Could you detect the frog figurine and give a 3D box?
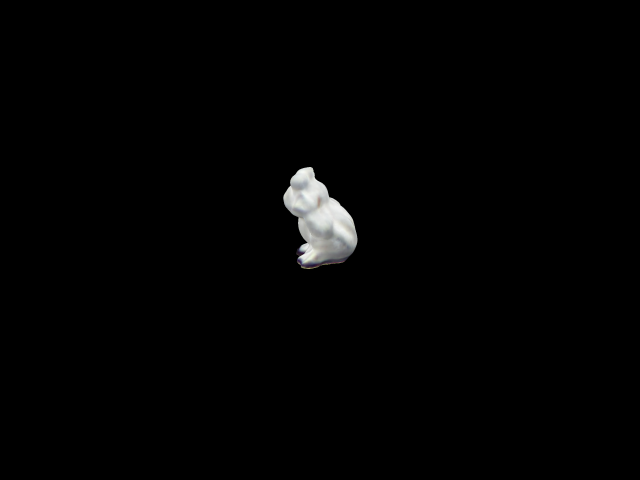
[{"bbox_3d":[0.003,-0.043,0.850,0.123,0.157,0.139,4,17,14],"label":"frog figurine"}]
